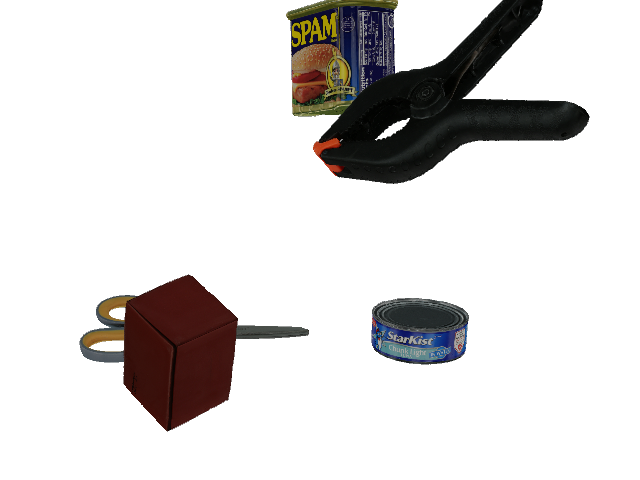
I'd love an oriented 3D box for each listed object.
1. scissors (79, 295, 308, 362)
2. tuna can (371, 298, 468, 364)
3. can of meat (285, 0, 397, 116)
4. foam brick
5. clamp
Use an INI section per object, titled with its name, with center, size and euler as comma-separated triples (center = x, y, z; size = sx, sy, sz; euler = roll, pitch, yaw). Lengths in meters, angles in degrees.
[scissors]
center = -0.120, 0.073, 0.977
size = 0.201, 0.016, 0.096
euler = -8, 34, -15
[tuna can]
center = 0.088, 0.080, 0.947
size = 0.086, 0.034, 0.086
euler = 2, 15, -1
[can of meat]
center = 0.017, -0.143, 0.846
size = 0.057, 0.084, 0.102
euler = -3, 3, -32
[foam brick]
center = -0.091, 0.072, 0.688
size = 0.051, 0.078, 0.053
euler = -24, 50, -35
[clamp]
center = 0.079, -0.076, 0.655
size = 0.172, 0.120, 0.039
euler = -32, -48, 14
